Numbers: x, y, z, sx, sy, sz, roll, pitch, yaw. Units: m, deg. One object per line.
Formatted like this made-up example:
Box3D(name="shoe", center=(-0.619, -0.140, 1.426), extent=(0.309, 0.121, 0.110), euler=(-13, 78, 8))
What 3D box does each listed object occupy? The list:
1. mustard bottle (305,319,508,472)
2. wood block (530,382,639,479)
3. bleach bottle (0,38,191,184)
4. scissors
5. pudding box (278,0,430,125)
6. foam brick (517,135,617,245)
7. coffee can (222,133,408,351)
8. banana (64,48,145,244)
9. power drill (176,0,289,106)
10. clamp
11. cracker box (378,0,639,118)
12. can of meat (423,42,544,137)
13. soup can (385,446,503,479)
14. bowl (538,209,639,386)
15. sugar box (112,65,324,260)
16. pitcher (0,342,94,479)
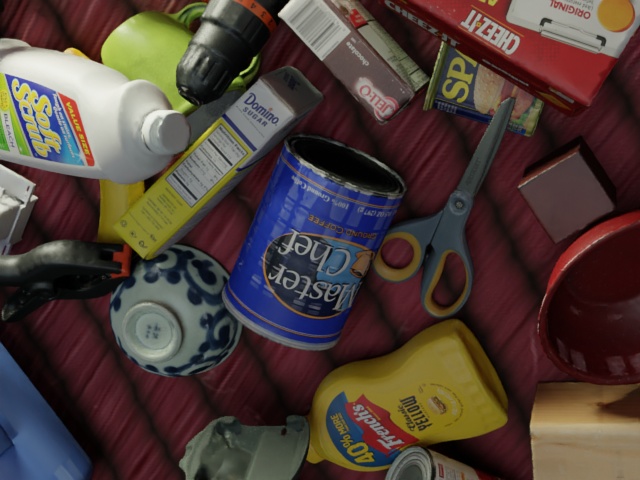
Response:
Box3D(name="mustard bottle", center=(0.052, 0.142, 0.886), extent=(0.192, 0.058, 0.096), euler=(-25, 110, 21))
Box3D(name="wood block", center=(0.271, 0.164, 0.817), extent=(0.206, 0.090, 0.090), euler=(-2, 104, 16))
Box3D(name="bleach bottle", center=(-0.185, -0.100, 0.814), extent=(0.251, 0.067, 0.102), euler=(12, 113, 45))
Box3D(name="scissors", center=(0.090, -0.028, 0.827), extent=(0.096, 0.016, 0.202), euler=(16, 124, 19))
Box3D(name="pudding box", center=(0.029, -0.142, 0.796), extent=(0.039, 0.090, 0.113), euler=(-41, 92, 19))
Box3D(name="foam brick", center=(0.184, -0.038, 0.790), extent=(0.053, 0.078, 0.051), euler=(-32, 94, 21))
Box3D(name="coffee can", center=(-0.006, 0.001, 0.839), extent=(0.103, 0.102, 0.140), euler=(26, 110, 7))
Box3D(name="banana", center=(-0.182, -0.062, 0.904), extent=(0.070, 0.037, 0.198), euler=(3, 106, 14))
Box3D(name="power drill", center=(-0.107, -0.212, 0.797), extent=(0.187, 0.057, 0.184), euler=(31, 78, 6))
Box3D(name="clamp", center=(-0.236, 0.036, 0.920), extent=(0.171, 0.120, 0.039), euler=(-4, 69, 12))
Box3D(name="cracker box", center=(0.161, -0.215, 0.716), extent=(0.164, 0.072, 0.214), euler=(32, 91, 5))
Box3D(name="can of meat", center=(0.131, -0.134, 0.789), extent=(0.084, 0.057, 0.102), euler=(18, 110, 6))
Box3D(name="soup can", center=(0.109, 0.214, 0.866), extent=(0.102, 0.068, 0.069), euler=(26, 113, -24))
Box3D(name="bowl", center=(0.232, 0.032, 0.788), extent=(0.162, 0.055, 0.162), euler=(-5, 128, -7))
Box3D(name="sugar box", center=(-0.080, -0.063, 0.846), extent=(0.048, 0.093, 0.176), euler=(45, 111, -1))
Box3D(name="pitcher", center=(-0.314, 0.152, 0.947), extent=(0.145, 0.149, 0.243), euler=(-37, 97, 21))
